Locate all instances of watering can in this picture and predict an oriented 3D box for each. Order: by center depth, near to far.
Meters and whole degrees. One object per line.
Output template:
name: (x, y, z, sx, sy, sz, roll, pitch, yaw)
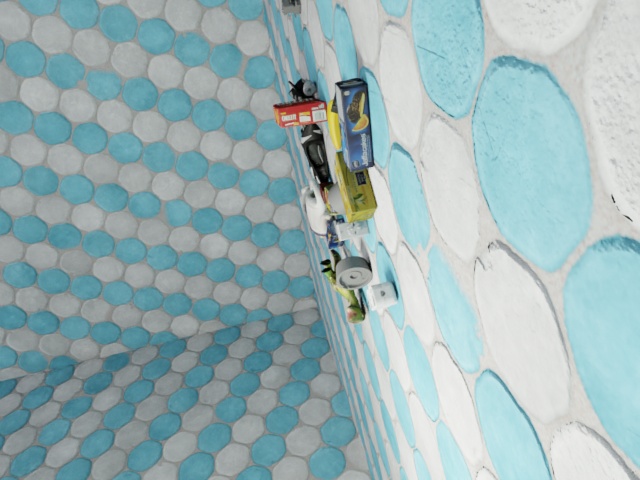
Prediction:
watering can: (0.006, -0.103, 2.038, 0.355, 0.104, 0.219, -109, 8, -56)

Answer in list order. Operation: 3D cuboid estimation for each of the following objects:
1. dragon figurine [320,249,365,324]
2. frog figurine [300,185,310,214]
dragon figurine: (0.097, 0.182, 1.856, 0.415, 0.122, 0.241, -89, -21, -77)
frog figurine: (-0.044, -0.194, 2.307, 0.162, 0.123, 0.134, 55, 179, 45)
